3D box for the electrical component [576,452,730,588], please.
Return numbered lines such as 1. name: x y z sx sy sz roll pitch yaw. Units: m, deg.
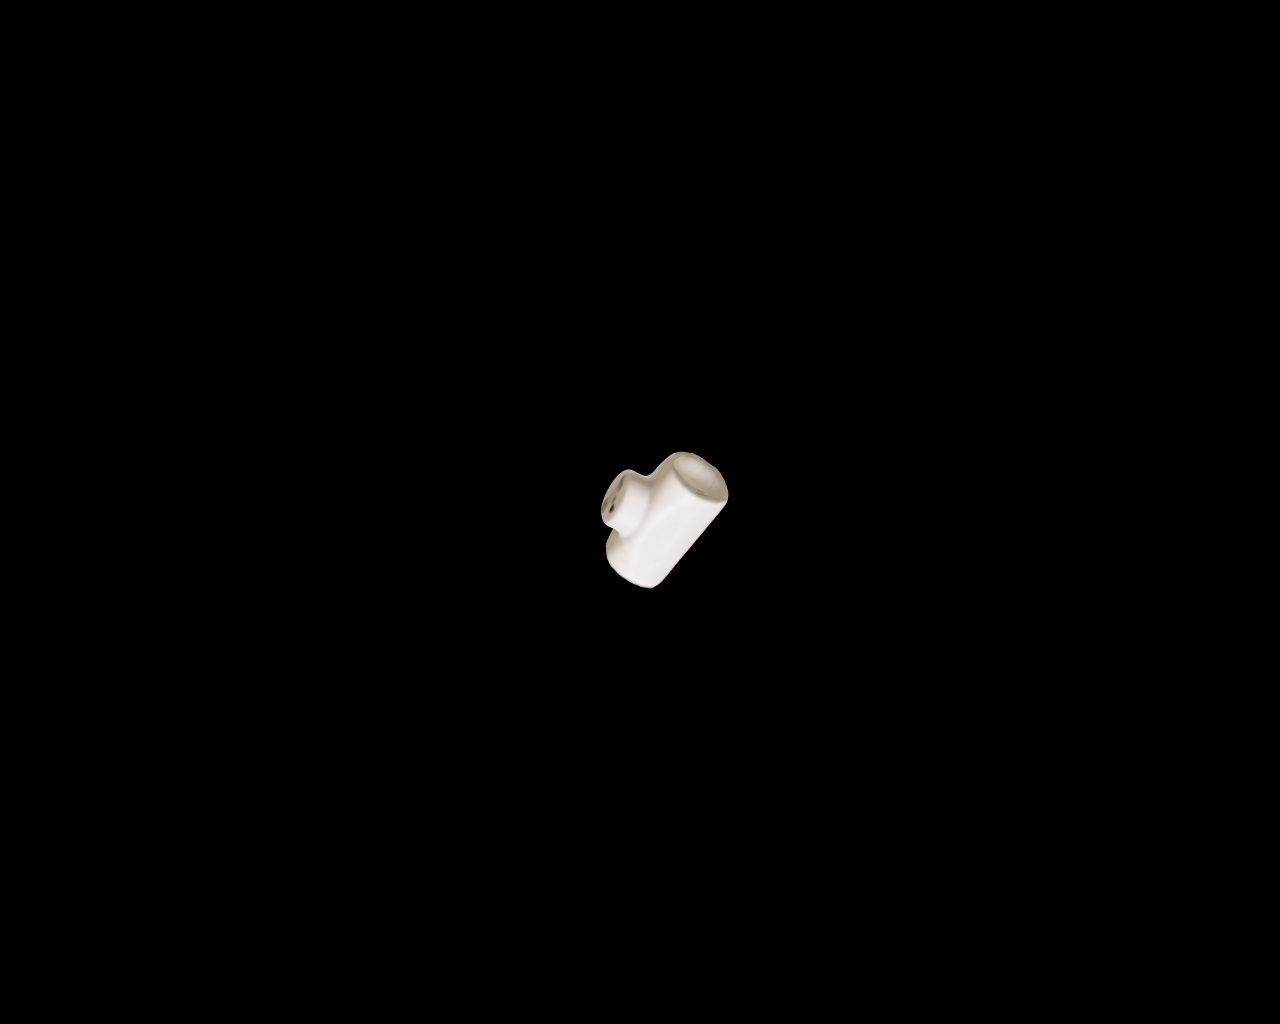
1. electrical component: 0.001 -0.003 0.650 0.079 0.077 0.044 27 32 -18
